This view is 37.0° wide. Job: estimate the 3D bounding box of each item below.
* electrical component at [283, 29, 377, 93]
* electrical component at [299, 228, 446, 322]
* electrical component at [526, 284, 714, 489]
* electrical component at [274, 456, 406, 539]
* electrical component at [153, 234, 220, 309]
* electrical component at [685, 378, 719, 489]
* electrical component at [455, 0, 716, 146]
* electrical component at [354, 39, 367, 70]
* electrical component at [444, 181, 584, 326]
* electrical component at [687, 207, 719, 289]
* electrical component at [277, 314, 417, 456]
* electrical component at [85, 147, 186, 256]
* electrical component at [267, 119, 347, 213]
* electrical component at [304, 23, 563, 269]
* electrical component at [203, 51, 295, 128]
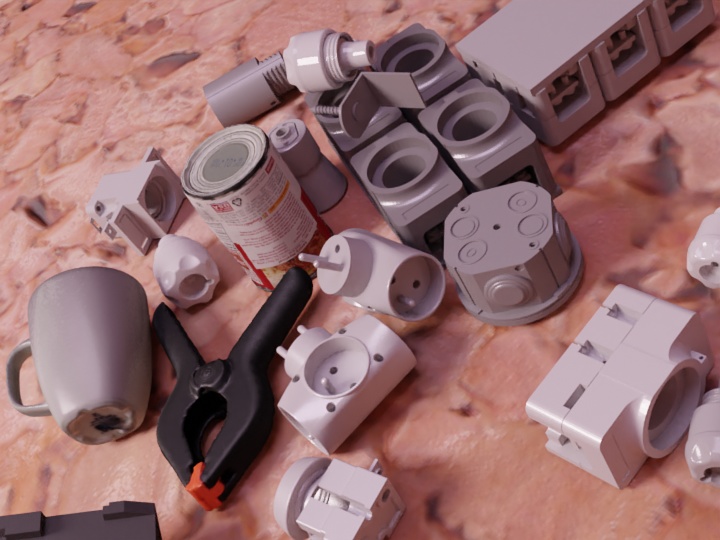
[{"bbox_3d":[-0.019,-0.149,0.761,0.062,0.043,0.043,-3,50,27],"label":"electrical component"},{"bbox_3d":[0.000,0.000,0.670,0.077,0.079,0.044,24,102,55],"label":"electrical component"},{"bbox_3d":[0.140,0.061,0.558,0.056,0.050,0.089,25,67,43],"label":"electrical component"},{"bbox_3d":[-0.013,0.131,0.589,0.055,0.048,0.066,17,61,32],"label":"electrical component"},{"bbox_3d":[-0.130,-0.004,0.785,0.043,0.043,0.062,-36,41,-3],"label":"electrical component"},{"bbox_3d":[0.181,0.075,0.532,0.035,0.035,0.061,-2,47,29],"label":"electrical component"},{"bbox_3d":[0.157,-0.162,0.745,0.150,0.061,0.089,-38,43,-6],"label":"electrical component"},{"bbox_3d":[-0.010,-0.163,0.867,0.035,0.035,0.061,-7,46,26],"label":"electrical component"},{"bbox_3d":[0.091,-0.010,0.652,0.080,0.051,0.080,-17,45,17],"label":"electrical component"},{"bbox_3d":[0.208,-0.020,0.604,0.035,0.035,0.061,10,55,37],"label":"electrical component"},{"bbox_3d":[-0.019,0.060,0.654,0.077,0.044,0.079,-45,52,-13],"label":"electrical component"},{"bbox_3d":[-0.181,-0.054,0.863,0.064,0.042,0.081,-4,49,30],"label":"electrical component"},{"bbox_3d":[-0.043,-0.077,0.784,0.044,0.065,0.044,-17,45,17],"label":"electrical component"},{"bbox_3d":[0.042,-0.093,0.751,0.105,0.060,0.186,-33,42,0],"label":"electrical component"},{"bbox_3d":[-0.085,-0.153,0.896,0.081,0.043,0.043,-28,42,5],"label":"electrical component"}]
